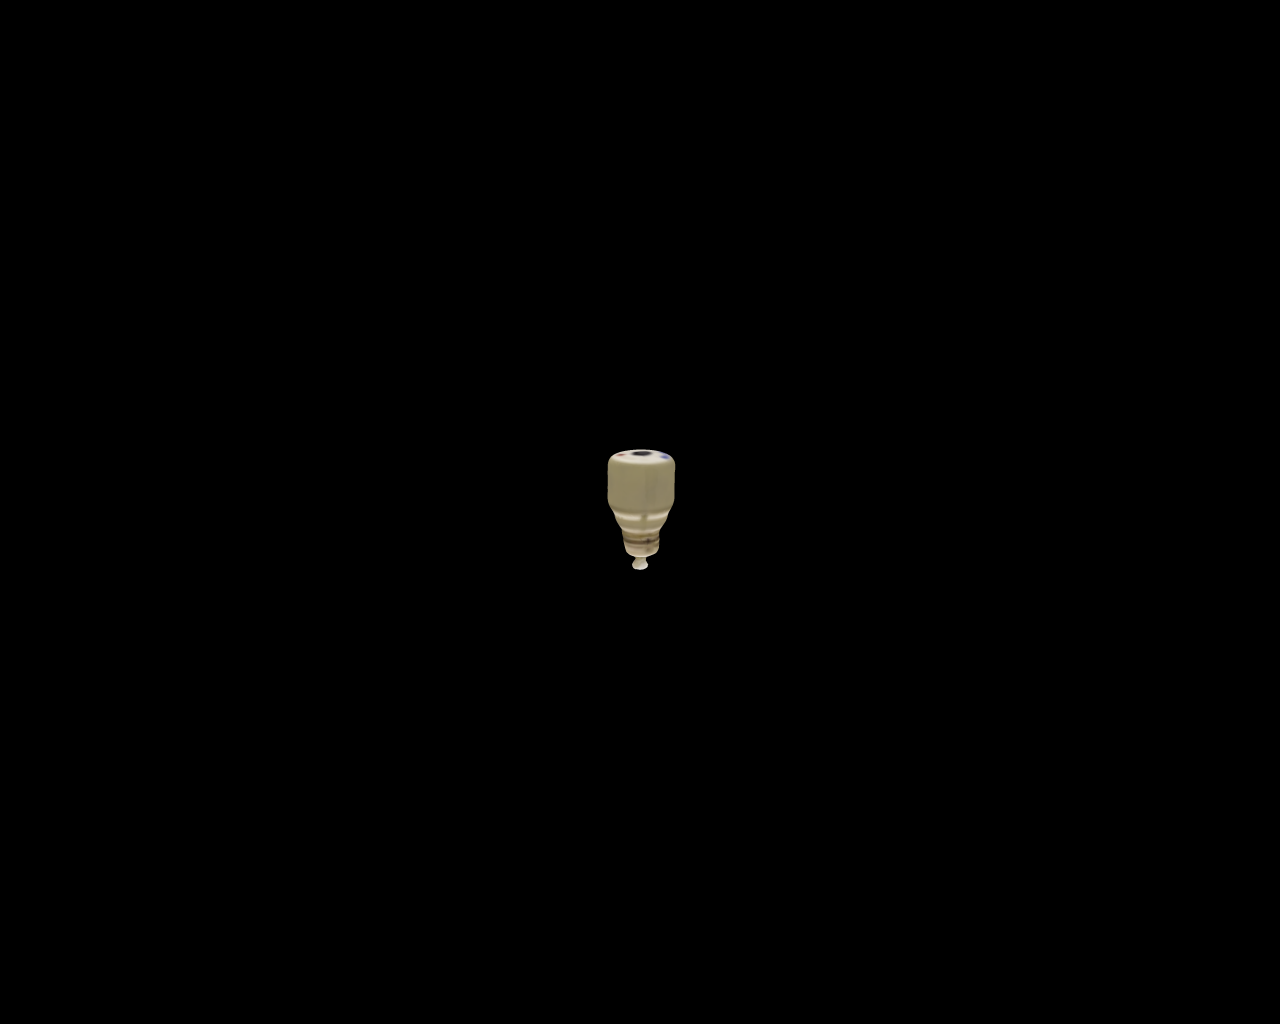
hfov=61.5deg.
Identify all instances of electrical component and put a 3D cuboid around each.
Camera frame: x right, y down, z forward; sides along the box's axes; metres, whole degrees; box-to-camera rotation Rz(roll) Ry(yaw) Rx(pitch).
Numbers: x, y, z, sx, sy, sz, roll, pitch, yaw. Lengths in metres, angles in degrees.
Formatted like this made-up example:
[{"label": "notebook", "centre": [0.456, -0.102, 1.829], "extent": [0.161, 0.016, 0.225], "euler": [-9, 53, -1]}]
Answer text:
[{"label": "electrical component", "centre": [0.001, -0.003, 0.650], "extent": [0.040, 0.078, 0.040], "euler": [0, 16, 0]}]
